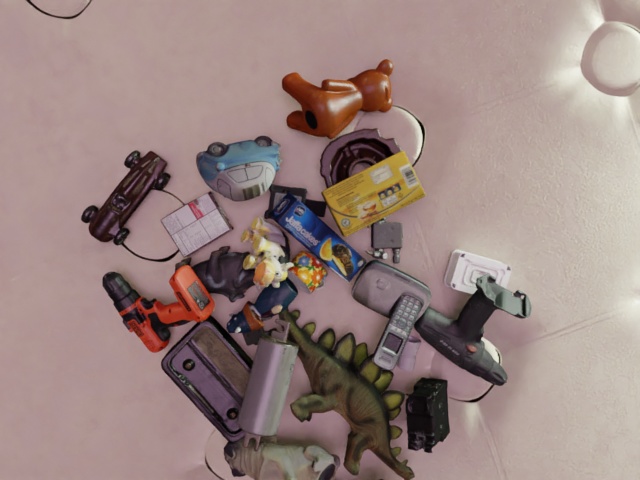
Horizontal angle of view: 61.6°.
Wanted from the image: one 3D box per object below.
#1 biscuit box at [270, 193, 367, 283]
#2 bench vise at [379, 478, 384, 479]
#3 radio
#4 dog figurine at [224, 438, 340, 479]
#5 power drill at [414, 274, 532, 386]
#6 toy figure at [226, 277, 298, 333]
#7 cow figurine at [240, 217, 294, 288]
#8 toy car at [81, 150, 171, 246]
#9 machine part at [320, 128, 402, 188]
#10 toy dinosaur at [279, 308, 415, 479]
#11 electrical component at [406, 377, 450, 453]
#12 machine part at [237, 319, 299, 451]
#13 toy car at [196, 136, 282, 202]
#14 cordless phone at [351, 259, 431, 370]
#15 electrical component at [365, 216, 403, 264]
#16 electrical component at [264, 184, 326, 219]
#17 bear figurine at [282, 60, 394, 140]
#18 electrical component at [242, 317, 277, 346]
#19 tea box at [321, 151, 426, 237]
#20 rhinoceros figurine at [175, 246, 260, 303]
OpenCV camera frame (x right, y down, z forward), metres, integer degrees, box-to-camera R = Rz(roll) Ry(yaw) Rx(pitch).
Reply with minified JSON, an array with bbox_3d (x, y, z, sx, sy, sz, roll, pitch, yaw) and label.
[{"bbox_3d":[-0.002,-0.003,1.027,0.202,0.063,0.059,40,91,-27],"label":"biscuit box"},{"bbox_3d":[0.086,0.542,1.066,0.241,0.223,0.129,26,55,27],"label":"bench vise"},{"bbox_3d":[-0.196,0.274,1.062,0.131,0.073,0.229,-40,94,-2],"label":"radio"},{"bbox_3d":[-0.077,0.430,1.064,0.172,0.191,0.121,0,110,-45],"label":"dog figurine"},{"bbox_3d":[0.318,0.174,1.051,0.232,0.086,0.207,30,133,0],"label":"power drill"},{"bbox_3d":[-0.113,0.134,1.040,0.154,0.064,0.057,-38,101,8],"label":"toy figure"},{"bbox_3d":[-0.090,0.035,1.006,0.098,0.167,0.068,25,119,-29],"label":"cow figurine"},{"bbox_3d":[-0.375,-0.082,1.039,0.089,0.053,0.202,39,92,-2],"label":"toy car"},{"bbox_3d":[0.085,-0.131,1.060,0.179,0.056,0.179,0,93,-2],"label":"machine part"},{"bbox_3d":[0.038,0.290,1.067,0.198,0.105,0.471,-43,90,-7],"label":"toy dinosaur"},{"bbox_3d":[0.218,0.339,1.066,0.058,0.134,0.114,1,97,30],"label":"electrical component"},{"bbox_3d":[-0.096,0.269,0.998,0.079,0.079,0.243,16,85,-4],"label":"machine part"},{"bbox_3d":[-0.145,-0.124,1.010,0.162,0.109,0.103,-12,65,-9],"label":"toy car"},{"bbox_3d":[0.118,0.146,1.042,0.146,0.089,0.184,27,76,-5],"label":"cordless phone"},{"bbox_3d":[0.129,-0.005,1.076,0.078,0.045,0.102,6,94,-2],"label":"electrical component"},{"bbox_3d":[-0.047,-0.067,1.061,0.119,0.048,0.074,13,94,-3],"label":"electrical component"},{"bbox_3d":[0.042,-0.278,1.029,0.196,0.120,0.132,-36,51,-25],"label":"bear figurine"},{"bbox_3d":[-0.137,0.181,1.085,0.094,0.021,0.063,-18,95,-2],"label":"electrical component"},{"bbox_3d":[0.097,-0.085,1.000,0.170,0.068,0.098,-25,93,1],"label":"tea box"},{"bbox_3d":[-0.191,0.071,1.049,0.190,0.073,0.112,-10,93,-2],"label":"rhinoceros figurine"}]
